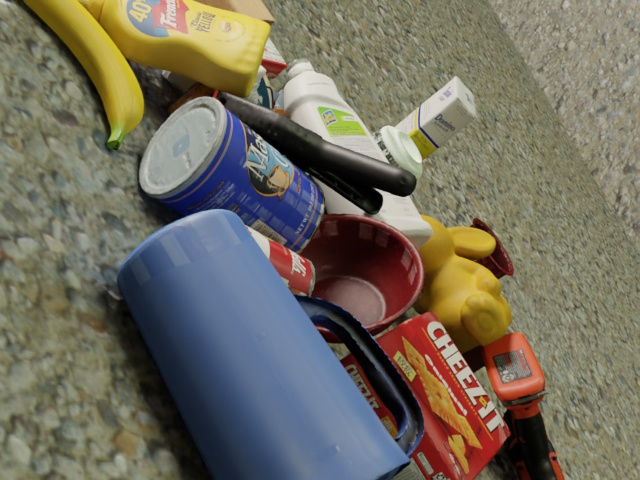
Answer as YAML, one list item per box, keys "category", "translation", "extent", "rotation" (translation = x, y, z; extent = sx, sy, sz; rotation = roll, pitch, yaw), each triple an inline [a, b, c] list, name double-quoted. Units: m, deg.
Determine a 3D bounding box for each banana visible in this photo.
- category: "banana"
  translation: [-0.212, -0.172, 0.964]
  extent: [0.198, 0.037, 0.069]
  rotation: [56, 21, 5]

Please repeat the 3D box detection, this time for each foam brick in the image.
- category: "foam brick"
  translation: [0.191, 0.132, 1.328]
  extent: [0.051, 0.053, 0.078]
  rotation: [57, 23, 5]

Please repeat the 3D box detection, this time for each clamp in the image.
- category: "clamp"
  translation: [-0.009, -0.084, 1.011]
  extent: [0.210, 0.036, 0.165]
  rotation: [28, -9, -12]

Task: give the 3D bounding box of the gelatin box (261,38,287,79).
- category: "gelatin box"
  translation: [-0.088, -0.248, 1.341]
  extent: [0.089, 0.030, 0.073]
  rotation: [59, 21, 11]

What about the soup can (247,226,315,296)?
- category: "soup can"
  translation: [-0.064, 0.026, 0.923]
  extent: [0.102, 0.069, 0.068]
  rotation: [30, 32, -31]

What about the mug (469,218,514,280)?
- category: "mug"
  translation: [0.202, 0.032, 1.453]
  extent: [0.093, 0.082, 0.117]
  rotation: [56, 22, 3]

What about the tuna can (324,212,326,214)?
- category: "tuna can"
  translation: [-0.007, 0.001, 1.135]
  extent: [0.086, 0.034, 0.086]
  rotation: [43, 24, -26]

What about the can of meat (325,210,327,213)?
- category: "can of meat"
  translation: [0.028, -0.051, 1.255]
  extent: [0.084, 0.057, 0.102]
  rotation: [53, 21, 3]

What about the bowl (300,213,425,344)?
- category: "bowl"
  translation: [0.019, 0.047, 1.024]
  extent: [0.162, 0.162, 0.055]
  rotation: [-100, -174, -47]

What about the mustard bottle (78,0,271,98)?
- category: "mustard bottle"
  translation: [-0.149, -0.204, 1.037]
  extent: [0.191, 0.058, 0.096]
  rotation: [17, 45, -4]

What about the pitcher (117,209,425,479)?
- category: "pitcher"
  translation: [-0.041, 0.098, 0.794]
  extent: [0.243, 0.145, 0.149]
  rotation: [58, 14, 16]

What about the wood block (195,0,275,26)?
- category: "wood block"
  translation: [-0.155, -0.303, 1.201]
  extent: [0.206, 0.091, 0.090]
  rotation: [56, 22, 2]

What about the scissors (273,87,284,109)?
- category: "scissors"
  translation: [-0.059, -0.186, 1.326]
  extent: [0.096, 0.016, 0.201]
  rotation: [43, 24, -27]

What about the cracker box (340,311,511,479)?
- category: "cracker box"
  translation: [0.104, 0.167, 1.070]
  extent: [0.164, 0.072, 0.213]
  rotation: [58, 21, 8]

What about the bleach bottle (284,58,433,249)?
- category: "bleach bottle"
  translation: [0.028, -0.095, 1.186]
  extent: [0.102, 0.068, 0.251]
  rotation: [-2, 59, -43]

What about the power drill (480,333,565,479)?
- category: "power drill"
  translation: [0.234, 0.202, 1.227]
  extent: [0.184, 0.057, 0.187]
  rotation: [-103, 174, -61]

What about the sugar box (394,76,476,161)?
- category: "sugar box"
  translation: [0.126, -0.135, 1.414]
  extent: [0.048, 0.176, 0.093]
  rotation: [48, 22, -16]

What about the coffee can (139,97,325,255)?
- category: "coffee can"
  translation: [-0.079, -0.049, 0.970]
  extent: [0.140, 0.103, 0.103]
  rotation: [37, 28, -37]
